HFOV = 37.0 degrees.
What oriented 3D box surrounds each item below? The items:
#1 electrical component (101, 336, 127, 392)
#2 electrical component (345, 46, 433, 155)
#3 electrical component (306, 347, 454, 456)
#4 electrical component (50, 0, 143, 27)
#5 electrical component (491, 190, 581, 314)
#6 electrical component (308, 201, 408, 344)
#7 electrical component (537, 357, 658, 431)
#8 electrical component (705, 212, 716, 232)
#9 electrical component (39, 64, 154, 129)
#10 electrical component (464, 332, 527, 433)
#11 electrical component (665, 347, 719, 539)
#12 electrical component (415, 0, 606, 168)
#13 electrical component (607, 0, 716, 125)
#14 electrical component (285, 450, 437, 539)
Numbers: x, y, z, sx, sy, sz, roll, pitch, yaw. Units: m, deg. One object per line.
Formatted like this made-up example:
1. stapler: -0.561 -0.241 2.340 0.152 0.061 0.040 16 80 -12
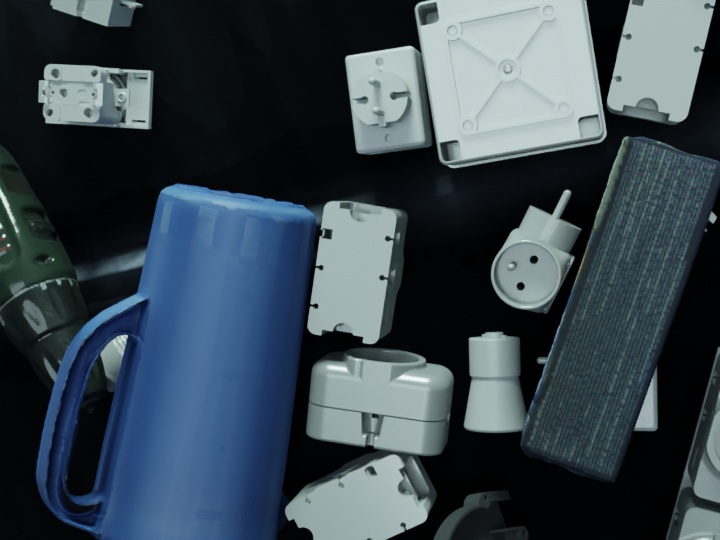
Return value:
1. electrical component: -0.167 0.056 0.785 0.062 0.043 0.043 -43 85 11
2. electrical component: 0.016 -0.112 0.712 0.047 0.077 0.065 -7 93 13
3. electrical component: 0.015 0.088 0.742 0.095 0.054 0.059 7 96 12
4. electrical component: -0.185 -0.206 0.764 0.066 0.048 0.055 20 106 10
5. electrical component: 0.119 -0.016 0.698 0.044 0.077 0.079 27 100 9
6. electrical component: 0.000 0.000 0.737 0.050 0.056 0.089 9 96 11
7. electrical component: 0.156 0.069 0.713 0.077 0.047 0.065 -1 95 13
8. electrical component: 0.202 -0.041 0.698 0.040 0.040 0.046 -43 92 12
9. electrical component: -0.191 -0.123 0.764 0.081 0.064 0.042 4 97 12
10. electrical component: 0.092 0.075 0.732 0.044 0.044 0.065 -1 90 12
11. electrical component: 0.263 0.156 0.691 0.105 0.060 0.186 14 98 11
12. electrical component: 0.099 -0.129 0.703 0.109 0.056 0.108 -9 93 13
13. electrical component: 0.190 -0.141 0.683 0.050 0.056 0.089 13 98 11
14. electrical component: 0.003 0.161 0.750 0.089 0.056 0.050 -28 89 13
